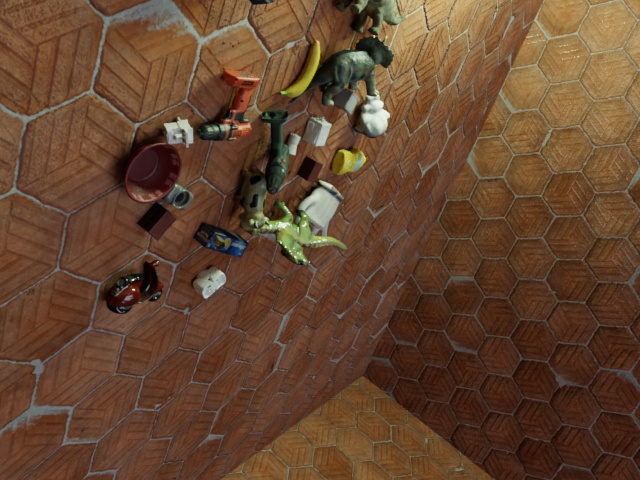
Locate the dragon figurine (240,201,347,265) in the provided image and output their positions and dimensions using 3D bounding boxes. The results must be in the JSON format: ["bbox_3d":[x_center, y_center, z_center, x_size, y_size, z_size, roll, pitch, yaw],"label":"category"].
[{"bbox_3d":[-0.078,0.008,1.776,0.120,0.408,0.249,-56,-163,33],"label":"dragon figurine"}]

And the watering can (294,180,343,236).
[{"bbox_3d":[0.006,-0.101,2.009,0.225,0.105,0.343,-57,154,-2],"label":"watering can"}]

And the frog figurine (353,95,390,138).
[{"bbox_3d":[0.207,-0.470,1.942,0.138,0.125,0.156,-10,143,-31],"label":"frog figurine"}]
